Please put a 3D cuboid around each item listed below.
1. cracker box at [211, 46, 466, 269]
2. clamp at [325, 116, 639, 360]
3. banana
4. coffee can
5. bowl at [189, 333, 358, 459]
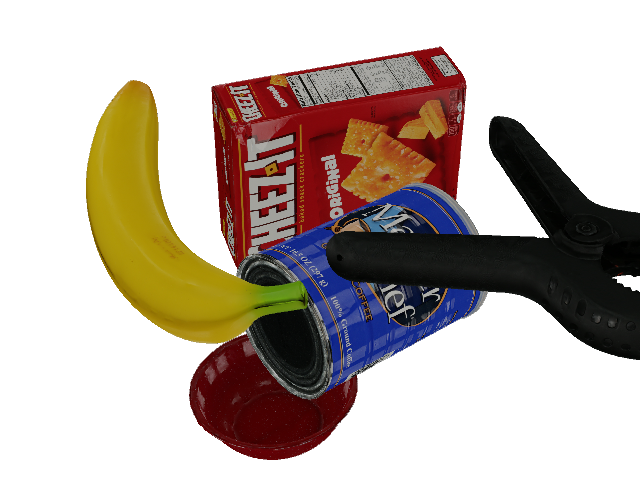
[{"bbox_3d":[0.018,-0.070,0.951,0.213,0.164,0.072,-12,42,-14],"label":"cracker box"},{"bbox_3d":[0.119,0.011,0.527,0.164,0.036,0.210,-31,47,-32],"label":"clamp"},{"bbox_3d":[-0.078,-0.010,0.521,0.069,0.037,0.198,-28,49,-14],"label":"banana"},{"bbox_3d":[0.029,0.032,0.722,0.140,0.103,0.103,-24,13,-30],"label":"coffee can"},{"bbox_3d":[-0.043,0.158,1.029,0.162,0.055,0.162,-3,37,2],"label":"bowl"}]
